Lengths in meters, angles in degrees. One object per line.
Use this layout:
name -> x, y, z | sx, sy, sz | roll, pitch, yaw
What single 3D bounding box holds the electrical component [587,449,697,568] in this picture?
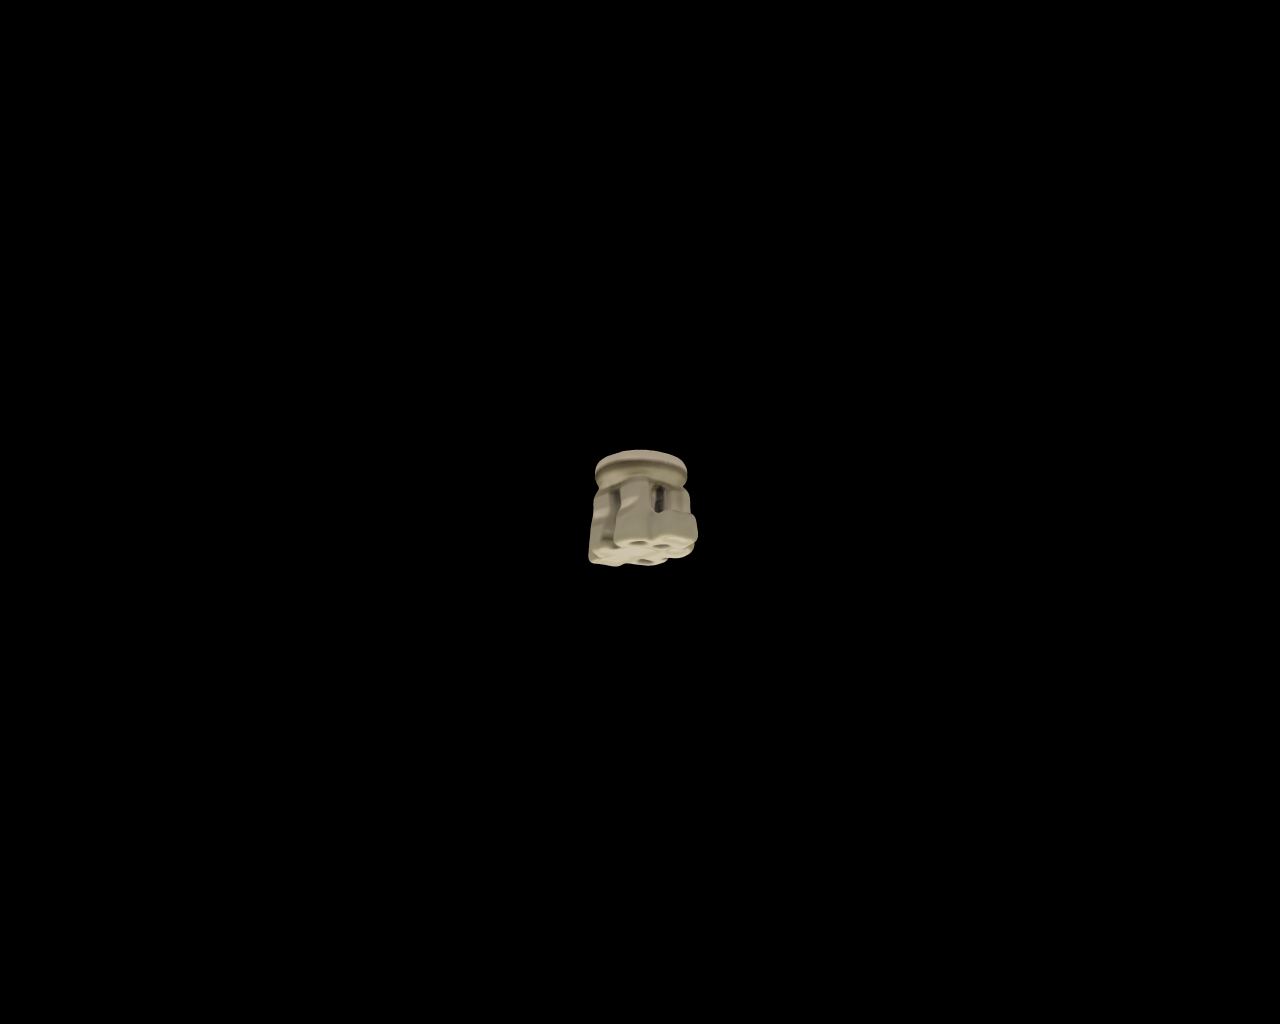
electrical component -> 0.001, -0.003, 0.650 | 0.058, 0.057, 0.078 | 14, -22, -38
